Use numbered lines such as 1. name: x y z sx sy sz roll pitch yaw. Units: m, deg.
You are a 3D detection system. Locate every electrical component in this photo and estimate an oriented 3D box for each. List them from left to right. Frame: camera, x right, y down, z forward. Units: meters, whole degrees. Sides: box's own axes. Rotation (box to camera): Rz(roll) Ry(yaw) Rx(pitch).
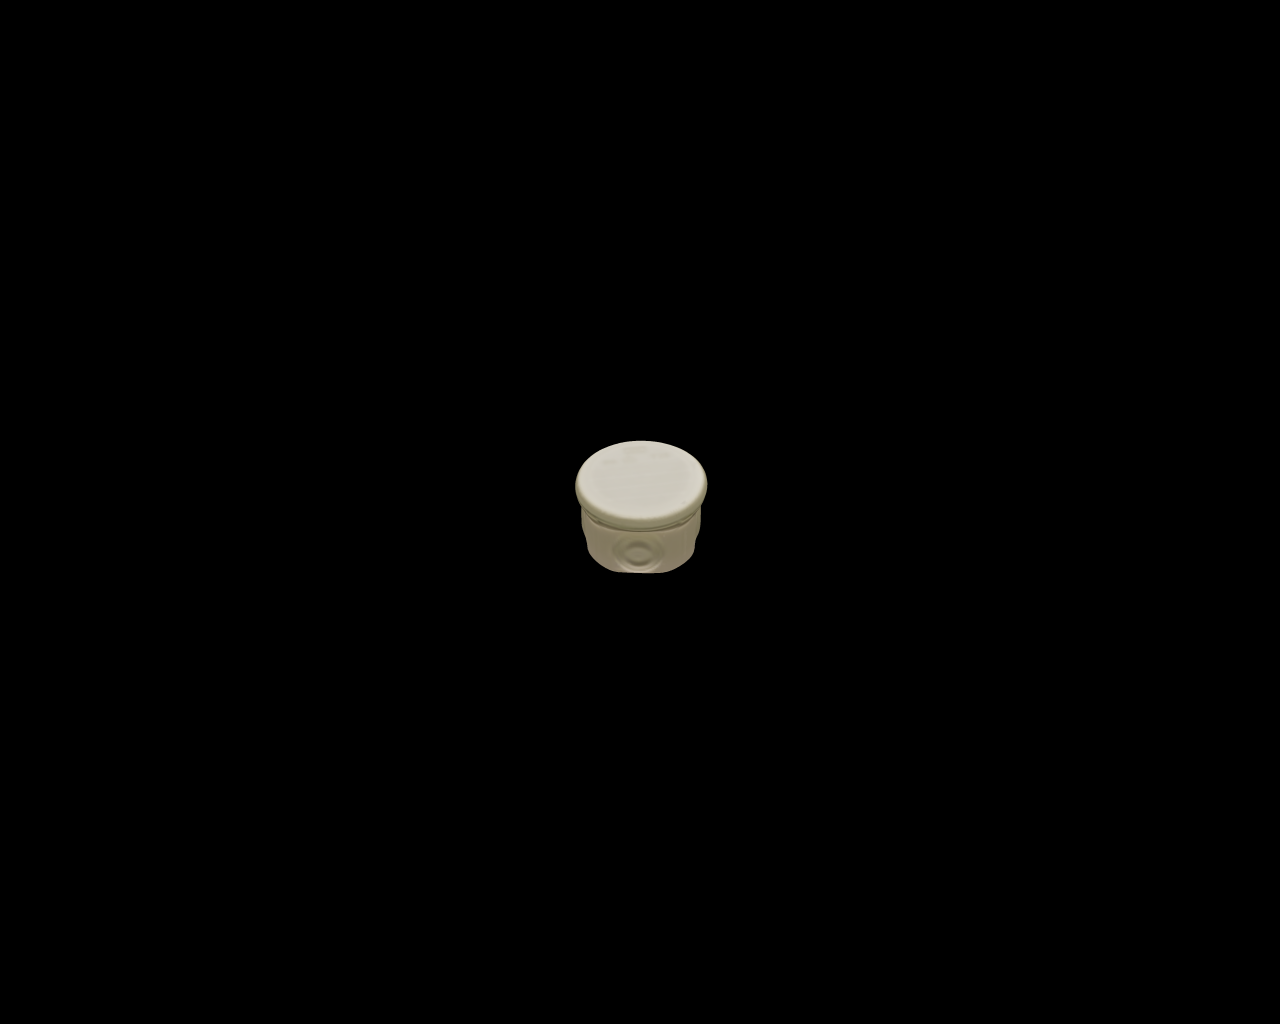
1. electrical component: 0.001 -0.003 0.650 0.080 0.050 0.080 0 40 0
